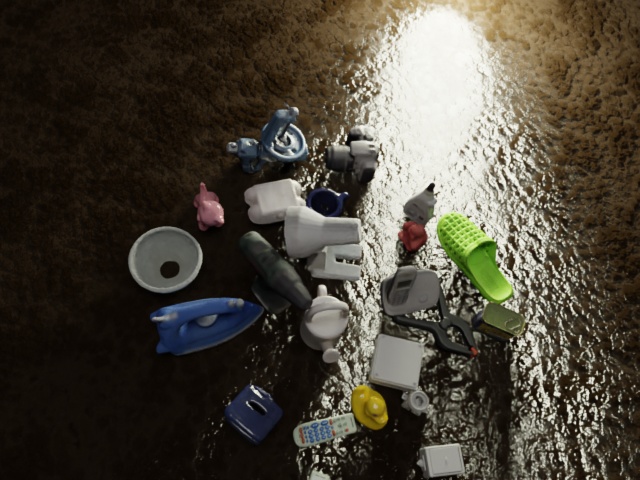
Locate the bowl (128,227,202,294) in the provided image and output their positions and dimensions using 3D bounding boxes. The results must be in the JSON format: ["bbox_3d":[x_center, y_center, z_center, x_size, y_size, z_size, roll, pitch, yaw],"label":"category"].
[{"bbox_3d":[-0.362,0.057,1.358,0.167,0.075,0.167,3,66,-6],"label":"bowl"}]

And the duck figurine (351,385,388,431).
[{"bbox_3d":[0.115,0.369,1.273,0.078,0.086,0.104,-29,73,-18],"label":"duck figurine"}]

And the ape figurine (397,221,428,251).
[{"bbox_3d":[0.241,-0.014,1.454,0.076,0.092,0.078,12,65,-1],"label":"ape figurine"}]

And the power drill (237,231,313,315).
[{"bbox_3d":[-0.101,0.093,1.300,0.076,0.208,0.229,-37,75,-20],"label":"power drill"}]

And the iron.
[{"bbox_3d":[-0.250,0.169,1.286,0.258,0.141,0.118,-14,69,-13],"label":"iron"}]

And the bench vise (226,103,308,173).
[{"bbox_3d":[-0.124,-0.247,1.441,0.208,0.220,0.121,-26,71,-17],"label":"bench vise"}]

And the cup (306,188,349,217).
[{"bbox_3d":[0.017,-0.078,1.453,0.118,0.095,0.091,-26,72,-17],"label":"cup"}]

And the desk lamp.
[{"bbox_3d":[0.012,0.005,1.350,0.203,0.213,0.118,6,66,-4],"label":"desk lamp"}]

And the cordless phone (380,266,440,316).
[{"bbox_3d":[0.222,0.105,1.348,0.148,0.185,0.094,-13,68,-12],"label":"cordless phone"}]

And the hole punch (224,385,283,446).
[{"bbox_3d":[-0.143,0.372,1.237,0.108,0.091,0.101,36,67,9],"label":"hole punch"}]

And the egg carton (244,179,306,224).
[{"bbox_3d":[-0.113,-0.095,1.458,0.150,0.069,0.107,-12,68,-12],"label":"egg carton"}]

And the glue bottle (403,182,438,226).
[{"bbox_3d":[0.263,-0.099,1.449,0.078,0.173,0.037,40,68,11],"label":"glue bottle"}]

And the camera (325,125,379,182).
[{"bbox_3d":[0.083,-0.237,1.528,0.137,0.101,0.143,0,66,-7],"label":"camera"}]

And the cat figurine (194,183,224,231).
[{"bbox_3d":[-0.274,-0.080,1.405,0.067,0.118,0.127,-14,69,-12],"label":"cat figurine"}]

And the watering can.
[{"bbox_3d":[0.016,0.184,1.282,0.101,0.194,0.172,-25,71,-16],"label":"watering can"}]
